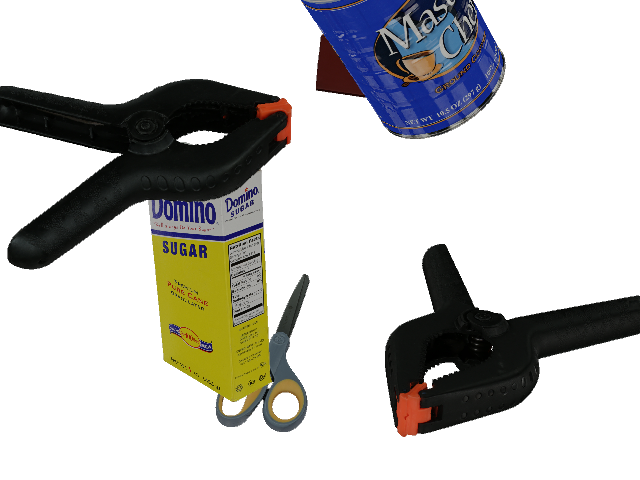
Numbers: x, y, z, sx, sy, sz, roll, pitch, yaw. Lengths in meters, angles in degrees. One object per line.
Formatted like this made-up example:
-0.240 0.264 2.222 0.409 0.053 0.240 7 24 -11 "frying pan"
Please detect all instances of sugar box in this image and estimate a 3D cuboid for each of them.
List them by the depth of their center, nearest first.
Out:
-0.084 0.023 0.795 0.048 0.176 0.093 -25 32 -37 "sugar box"

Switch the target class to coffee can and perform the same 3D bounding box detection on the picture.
0.055 -0.155 0.744 0.103 0.102 0.140 0 -37 37 "coffee can"

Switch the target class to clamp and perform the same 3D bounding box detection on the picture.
-0.104 -0.057 0.587 0.171 0.120 0.039 -19 -27 -20 "clamp"
0.095 0.059 0.683 0.165 0.036 0.209 18 30 35 "clamp"

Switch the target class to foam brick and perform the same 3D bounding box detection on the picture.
0.039 -0.158 0.964 0.078 0.051 0.053 10 19 10 "foam brick"

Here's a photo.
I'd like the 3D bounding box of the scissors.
-0.028 0.116 1.067 0.096 0.016 0.201 24 51 21 "scissors"
